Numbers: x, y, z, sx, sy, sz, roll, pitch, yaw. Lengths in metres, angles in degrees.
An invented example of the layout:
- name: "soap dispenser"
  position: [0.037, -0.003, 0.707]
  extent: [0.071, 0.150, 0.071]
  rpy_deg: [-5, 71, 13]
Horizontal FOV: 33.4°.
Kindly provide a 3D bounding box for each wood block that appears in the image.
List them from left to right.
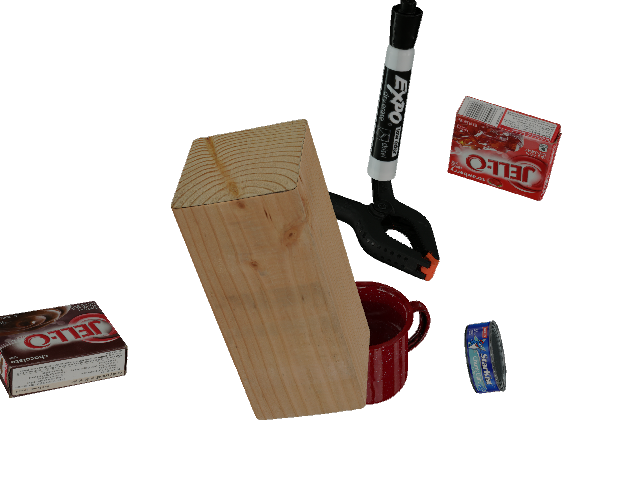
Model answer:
- name: "wood block"
  position: [-0.030, 0.027, 0.792]
  extent: [0.090, 0.206, 0.090]
  rpy_deg: [-9, 36, 13]

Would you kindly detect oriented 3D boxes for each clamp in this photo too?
- name: "clamp"
  position: [0.058, -0.028, 1.266]
  extent: [0.164, 0.036, 0.210]
  rpy_deg: [-16, 51, -29]

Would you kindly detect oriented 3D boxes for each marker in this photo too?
- name: "marker"
  position: [0.046, -0.092, 0.664]
  extent: [0.020, 0.121, 0.020]
  rpy_deg: [5, 35, -3]

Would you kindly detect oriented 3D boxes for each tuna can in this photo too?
- name: "tuna can"
  position: [0.199, 0.141, 1.290]
  extent: [0.034, 0.086, 0.086]
  rpy_deg: [-9, -3, 17]

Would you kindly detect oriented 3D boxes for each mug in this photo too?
- name: "mug"
  position: [0.051, 0.094, 1.002]
  extent: [0.117, 0.081, 0.093]
  rpy_deg: [-22, 42, -21]

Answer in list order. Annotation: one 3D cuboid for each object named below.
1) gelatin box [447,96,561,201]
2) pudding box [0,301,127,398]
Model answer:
- name: "gelatin box"
  position: [0.159, -0.079, 0.929]
  extent: [0.089, 0.030, 0.073]
  rpy_deg: [20, -37, 15]
- name: "pudding box"
  position: [-0.248, 0.100, 0.995]
  extent: [0.113, 0.039, 0.090]
  rpy_deg: [-11, 30, -29]
